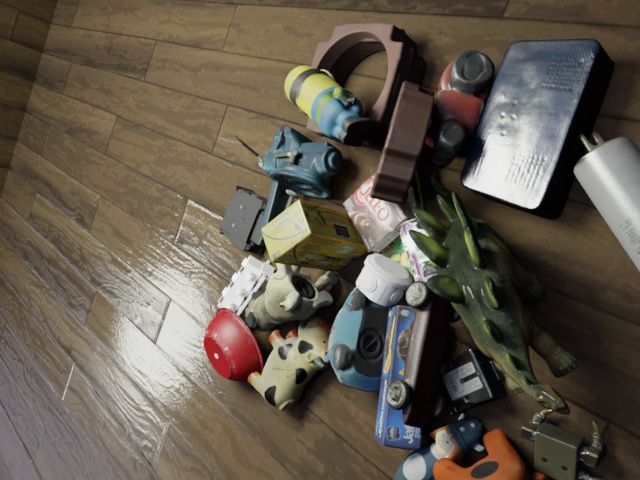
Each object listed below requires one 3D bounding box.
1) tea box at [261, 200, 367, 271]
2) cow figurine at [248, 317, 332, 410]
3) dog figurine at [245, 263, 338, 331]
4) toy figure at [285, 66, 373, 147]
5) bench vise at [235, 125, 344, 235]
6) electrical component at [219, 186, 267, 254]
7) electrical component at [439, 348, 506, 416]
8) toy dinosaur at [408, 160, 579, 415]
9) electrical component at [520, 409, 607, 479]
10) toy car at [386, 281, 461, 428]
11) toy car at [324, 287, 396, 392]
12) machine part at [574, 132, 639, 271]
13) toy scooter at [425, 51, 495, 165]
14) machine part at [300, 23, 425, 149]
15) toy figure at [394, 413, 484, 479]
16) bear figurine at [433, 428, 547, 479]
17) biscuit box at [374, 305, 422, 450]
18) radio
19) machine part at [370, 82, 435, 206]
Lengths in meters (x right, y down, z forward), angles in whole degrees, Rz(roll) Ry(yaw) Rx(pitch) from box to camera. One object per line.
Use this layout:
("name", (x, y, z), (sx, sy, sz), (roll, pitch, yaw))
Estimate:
("tea box", (-0.002, -0.003, 0.906), (0.098, 0.169, 0.068), (-35, 60, 29))
("cow figurine", (-0.038, 0.218, 0.950), (0.127, 0.085, 0.194), (44, 113, 36))
("dog figurine", (-0.077, 0.121, 0.951), (0.121, 0.172, 0.190), (48, 114, 7))
("toy figure", (0.011, -0.224, 0.879), (0.082, 0.089, 0.180), (-48, 51, 18))
("bench vise", (-0.065, -0.098, 1.012), (0.224, 0.128, 0.240), (11, 79, 36))
("electrical component", (-0.141, -0.038, 1.111), (0.134, 0.058, 0.114), (29, 103, 42))
("electrical component", (0.224, 0.191, 0.750), (0.119, 0.047, 0.075), (-34, 60, 34))
("toy dinosaur", (0.204, 0.032, 0.700), (0.105, 0.198, 0.472), (-36, 26, 16))
("electrical component", (0.305, 0.257, 0.670), (0.102, 0.045, 0.078), (4, 112, 44))
("toy car", (0.143, 0.153, 0.744), (0.053, 0.089, 0.202), (-1, 70, 51))
("toy car", (0.058, 0.159, 0.869), (0.103, 0.109, 0.161), (-19, 59, 56))
("machine part", (0.380, -0.035, 0.637), (0.079, 0.079, 0.243), (-36, 59, 31))
("toy scooter", (0.203, -0.184, 0.812), (0.075, 0.135, 0.184), (19, 75, 8))
("machine part", (0.073, -0.270, 0.952), (0.202, 0.087, 0.201), (19, 94, 41))
("toy figure", (0.170, 0.310, 0.767), (0.064, 0.057, 0.154), (46, 110, 22))
("bear figurine", (0.246, 0.360, 0.670), (0.120, 0.132, 0.195), (-30, 92, -4))
("biscuit box", (0.125, 0.201, 0.797), (0.063, 0.059, 0.202), (118, 160, -76))
("radio", (0.295, -0.155, 0.742), (0.131, 0.073, 0.229), (22, 95, 43))
("machine part", (0.123, -0.141, 0.799), (0.056, 0.179, 0.179), (15, 92, 4))
